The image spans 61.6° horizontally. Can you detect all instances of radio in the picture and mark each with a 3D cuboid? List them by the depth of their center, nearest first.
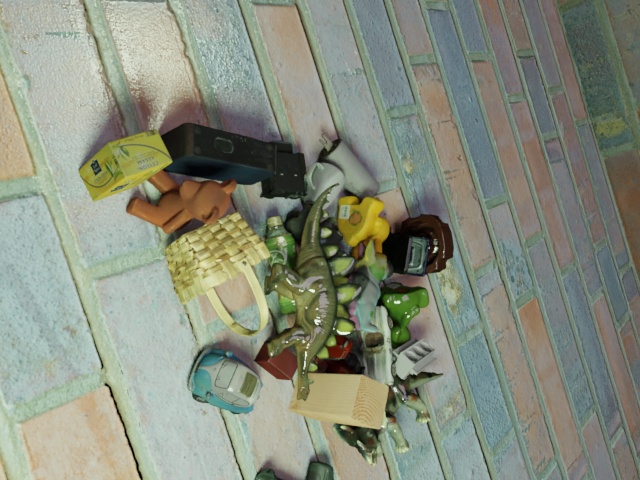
[{"bbox_3d":[-0.209,-0.174,1.122,0.229,0.131,0.073,5,79,-40],"label":"radio"}]

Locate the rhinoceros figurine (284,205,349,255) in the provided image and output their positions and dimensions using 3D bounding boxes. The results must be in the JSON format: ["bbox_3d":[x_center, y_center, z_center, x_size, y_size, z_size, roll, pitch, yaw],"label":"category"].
[{"bbox_3d":[-0.003,-0.004,1.300,0.190,0.073,0.112,34,59,-30],"label":"rhinoceros figurine"}]

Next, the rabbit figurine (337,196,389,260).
[{"bbox_3d":[0.132,-0.028,1.398,0.173,0.122,0.162,15,73,-57],"label":"rabbit figurine"}]

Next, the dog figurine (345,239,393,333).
[{"bbox_3d":[0.077,0.103,1.269,0.191,0.108,0.219,10,78,-12],"label":"dog figurine"}]

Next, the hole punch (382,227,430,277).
[{"bbox_3d":[0.228,0.040,1.446,0.092,0.116,0.142,7,89,-34],"label":"hole punch"}]

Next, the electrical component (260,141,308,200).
[{"bbox_3d":[-0.092,-0.165,1.271,0.115,0.058,0.134,-3,83,-43],"label":"electrical component"}]

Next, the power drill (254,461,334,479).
[{"bbox_3d":[-0.052,0.576,1.123,0.207,0.086,0.232,29,61,-29],"label":"power drill"}]

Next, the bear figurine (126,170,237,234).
[{"bbox_3d":[-0.259,-0.078,1.016,0.132,0.196,0.120,38,61,-27],"label":"bear figurine"}]

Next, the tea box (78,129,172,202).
[{"bbox_3d":[-0.352,-0.132,0.964,0.098,0.170,0.068,-31,100,-39],"label":"tea box"}]

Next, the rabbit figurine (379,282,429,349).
[{"bbox_3d":[0.208,0.211,1.400,0.159,0.121,0.170,-20,112,-56],"label":"rabbit figurine"}]

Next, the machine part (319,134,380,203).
[{"bbox_3d":[0.078,-0.179,1.406,0.243,0.079,0.079,47,54,-24],"label":"machine part"}]

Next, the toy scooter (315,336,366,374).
[{"bbox_3d":[0.045,0.268,1.238,0.183,0.135,0.075,48,54,-24],"label":"toy scooter"}]

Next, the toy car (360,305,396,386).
[{"bbox_3d":[0.138,0.258,1.296,0.056,0.074,0.202,38,45,-53],"label":"toy car"}]

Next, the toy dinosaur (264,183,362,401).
[{"bbox_3d":[-0.017,0.102,1.148,0.198,0.105,0.471,3,82,-20],"label":"toy dinosaur"}]

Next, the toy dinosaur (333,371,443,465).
[{"bbox_3d":[0.171,0.399,1.337,0.405,0.131,0.192,-42,108,-45],"label":"toy dinosaur"}]

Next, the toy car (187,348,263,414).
[{"bbox_3d":[-0.174,0.287,1.069,0.161,0.103,0.109,39,59,-26],"label":"toy car"}]

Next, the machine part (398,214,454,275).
[{"bbox_3d":[0.288,0.014,1.485,0.056,0.179,0.179,1,80,-42],"label":"machine part"}]

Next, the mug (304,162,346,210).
[{"bbox_3d":[0.002,-0.131,1.322,0.107,0.081,0.109,-65,145,-21],"label":"mug"}]
